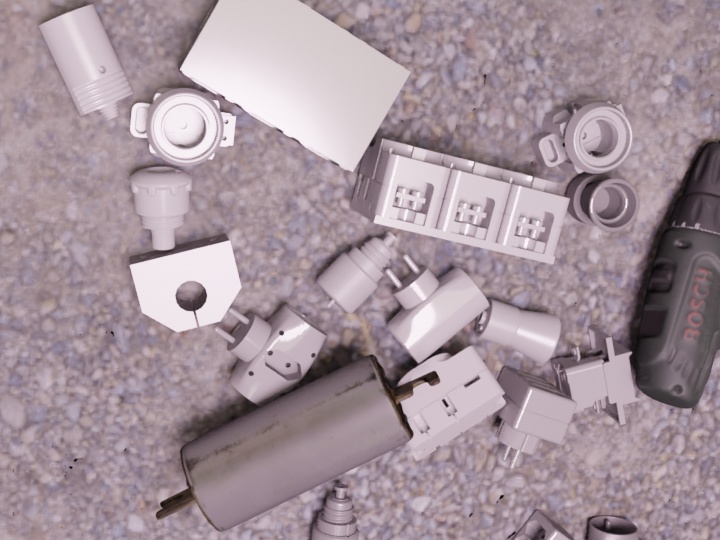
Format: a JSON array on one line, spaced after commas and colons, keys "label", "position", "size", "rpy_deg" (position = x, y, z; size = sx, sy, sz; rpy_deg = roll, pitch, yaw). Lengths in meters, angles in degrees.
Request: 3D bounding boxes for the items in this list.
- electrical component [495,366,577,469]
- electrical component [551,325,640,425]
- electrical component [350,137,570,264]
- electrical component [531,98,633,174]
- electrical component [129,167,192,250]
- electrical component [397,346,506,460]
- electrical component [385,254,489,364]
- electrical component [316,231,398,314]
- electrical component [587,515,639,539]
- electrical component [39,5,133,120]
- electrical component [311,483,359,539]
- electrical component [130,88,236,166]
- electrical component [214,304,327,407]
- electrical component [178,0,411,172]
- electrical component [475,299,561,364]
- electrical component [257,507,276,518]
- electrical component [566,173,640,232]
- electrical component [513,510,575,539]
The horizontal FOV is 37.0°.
[{"label": "electrical component", "position": [0.140, 0.132, 0.920], "size": [0.047, 0.066, 0.076], "rpy_deg": [19, 96, -15]}, {"label": "electrical component", "position": [0.204, 0.095, 0.941], "size": [0.064, 0.042, 0.081], "rpy_deg": [-14, 103, -6]}, {"label": "electrical component", "position": [0.079, -0.057, 0.857], "size": [0.150, 0.089, 0.061], "rpy_deg": [12, 98, -15]}, {"label": "electrical component", "position": [0.189, -0.110, 0.889], "size": [0.078, 0.057, 0.058], "rpy_deg": [-26, 105, -7]}, {"label": "electrical component", "position": [-0.153, -0.047, 0.831], "size": [0.048, 0.048, 0.062], "rpy_deg": [-3, 109, -12]}, {"label": "electrical component", "position": [0.068, 0.108, 0.895], "size": [0.089, 0.050, 0.055], "rpy_deg": [-32, 68, -3]}, {"label": "electrical component", "position": [0.053, 0.024, 0.892], "size": [0.077, 0.043, 0.079], "rpy_deg": [-39, 99, -3]}, {"label": "electrical component", "position": [0.000, 0.000, 0.876], "size": [0.078, 0.040, 0.040], "rpy_deg": [-46, 107, -1]}, {"label": "electrical component", "position": [0.244, 0.268, 0.982], "size": [0.079, 0.043, 0.077], "rpy_deg": [2, 100, -13]}, {"label": "electrical component", "position": [-0.201, -0.151, 0.799], "size": [0.043, 0.043, 0.081], "rpy_deg": [-24, 105, -7]}, {"label": "electrical component", "position": [-0.021, 0.220, 0.915], "size": [0.040, 0.040, 0.078], "rpy_deg": [5, 100, -14]}, {"label": "electrical component", "position": [-0.134, -0.109, 0.816], "size": [0.078, 0.057, 0.058], "rpy_deg": [5, 100, -14]}, {"label": "electrical component", "position": [-0.080, 0.060, 0.867], "size": [0.079, 0.043, 0.077], "rpy_deg": [37, 91, -20]}, {"label": "electrical component", "position": [-0.052, -0.153, 0.823], "size": [0.150, 0.062, 0.089], "rpy_deg": [29, 93, -16]}, {"label": "electrical component", "position": [0.132, 0.049, 0.916], "size": [0.065, 0.044, 0.044], "rpy_deg": [19, 96, -11]}, {"label": "electrical component", "position": [-0.069, 0.172, 0.894], "size": [0.078, 0.040, 0.040], "rpy_deg": [-37, 106, -3]}, {"label": "electrical component", "position": [0.202, -0.058, 0.903], "size": [0.045, 0.055, 0.045], "rpy_deg": [-2, 101, -12]}, {"label": "electrical component", "position": [0.168, 0.275, 0.965], "size": [0.076, 0.047, 0.083], "rpy_deg": [38, 91, -17]}]
